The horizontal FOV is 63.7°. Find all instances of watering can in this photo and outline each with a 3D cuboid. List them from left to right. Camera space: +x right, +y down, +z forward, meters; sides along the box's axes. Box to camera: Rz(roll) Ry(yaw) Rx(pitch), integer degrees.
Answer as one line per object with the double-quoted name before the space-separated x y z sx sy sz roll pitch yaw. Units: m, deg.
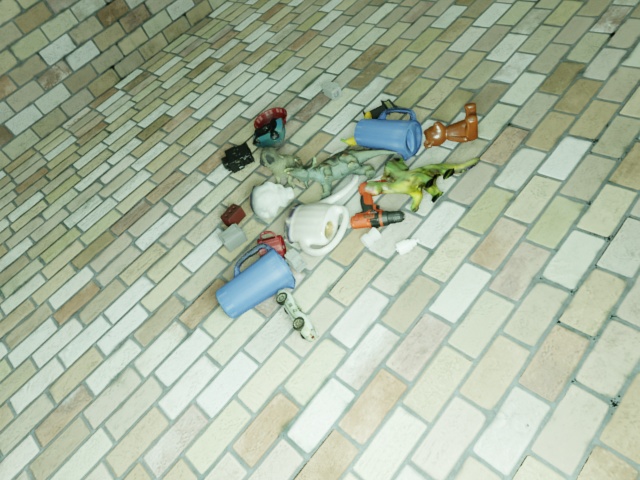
"watering can" 0.005 -0.089 1.775 0.224 0.102 0.355 3 54 28

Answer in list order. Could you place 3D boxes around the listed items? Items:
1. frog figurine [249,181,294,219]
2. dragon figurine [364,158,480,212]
"frog figurine" -0.176 -0.149 1.911 0.159 0.122 0.138 -4 81 10
"dragon figurine" 0.324 -0.231 1.751 0.415 0.119 0.246 -29 47 -27
